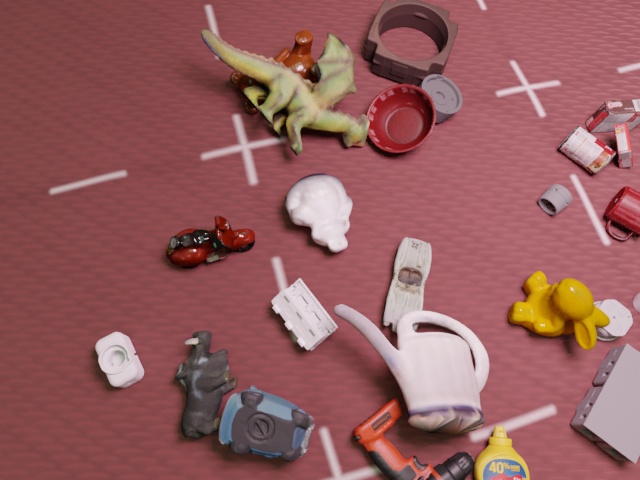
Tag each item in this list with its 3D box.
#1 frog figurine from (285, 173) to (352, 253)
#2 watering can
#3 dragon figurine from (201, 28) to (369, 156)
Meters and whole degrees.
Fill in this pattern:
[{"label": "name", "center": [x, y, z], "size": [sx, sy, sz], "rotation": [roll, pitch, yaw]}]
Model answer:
[{"label": "frog figurine", "center": [0.003, -0.054, 1.070], "size": [0.138, 0.120, 0.163], "rotation": [-3, 56, -25]}, {"label": "watering can", "center": [0.179, 0.231, 0.931], "size": [0.346, 0.102, 0.229], "rotation": [13, 54, -26]}, {"label": "dragon figurine", "center": [-0.039, -0.344, 1.114], "size": [0.242, 0.124, 0.405], "rotation": [-37, 111, 4]}]
